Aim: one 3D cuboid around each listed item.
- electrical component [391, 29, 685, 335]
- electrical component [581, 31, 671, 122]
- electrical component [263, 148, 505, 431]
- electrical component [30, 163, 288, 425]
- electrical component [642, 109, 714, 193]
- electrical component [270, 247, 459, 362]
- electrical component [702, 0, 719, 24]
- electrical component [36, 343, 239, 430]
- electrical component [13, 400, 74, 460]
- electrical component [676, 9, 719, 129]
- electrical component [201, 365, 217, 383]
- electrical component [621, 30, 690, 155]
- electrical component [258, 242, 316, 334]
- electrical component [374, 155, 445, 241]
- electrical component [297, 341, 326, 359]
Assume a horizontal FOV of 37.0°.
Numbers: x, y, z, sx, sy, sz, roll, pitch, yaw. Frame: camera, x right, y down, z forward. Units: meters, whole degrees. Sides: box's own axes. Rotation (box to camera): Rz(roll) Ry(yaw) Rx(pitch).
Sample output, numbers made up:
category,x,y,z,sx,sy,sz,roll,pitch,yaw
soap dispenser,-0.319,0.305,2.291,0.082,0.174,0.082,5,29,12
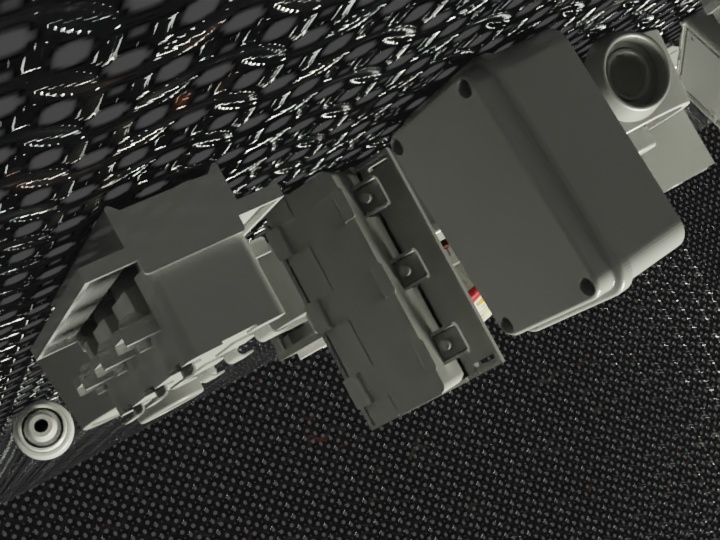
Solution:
category,x,y,z,sx,sy,sz,roll,pitch,yaw
electrical component,0.074,-0.036,0.470,0.057,0.113,0.078,-30,177,-32
electrical component,0.133,-0.099,0.574,0.066,0.048,0.055,-27,-176,-19
electrical component,0.006,0.011,0.534,0.079,0.121,0.063,-30,174,20
electrical component,-0.077,0.015,0.418,0.079,0.063,0.121,-27,176,-29
electrical component,0.194,-0.087,0.847,0.150,0.089,0.062,-26,175,-35
electrical component,0.000,0.000,0.797,0.150,0.061,0.089,-31,175,36
electrical component,0.250,-0.158,0.600,0.089,0.050,0.056,-27,176,-18
electrical component,-0.121,0.052,0.613,0.108,0.060,0.108,-29,176,-2
electrical component,-0.234,0.117,0.794,0.043,0.043,0.062,-28,175,-18
electrical component,0.242,-0.128,0.671,0.061,0.096,0.061,-28,147,-8
electrical component,-0.158,0.078,0.792,0.077,0.047,0.066,-29,177,14
electrical component,0.150,-0.093,0.662,0.108,0.060,0.108,-29,176,-2
electrical component,-0.025,0.005,0.692,0.108,0.060,0.108,-29,176,-2
electrical component,0.053,-0.050,0.607,0.100,0.048,0.099,-29,177,-4
electrical component,-0.020,0.031,1.063,0.121,0.063,0.079,-31,175,33
